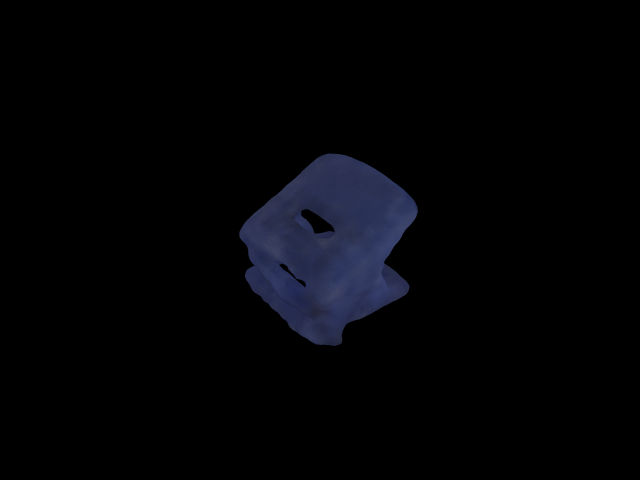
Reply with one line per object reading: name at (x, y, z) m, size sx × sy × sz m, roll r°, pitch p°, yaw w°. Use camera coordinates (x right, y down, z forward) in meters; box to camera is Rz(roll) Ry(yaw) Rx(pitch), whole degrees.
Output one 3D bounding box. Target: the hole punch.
hole punch at (0.004, 0.001, 0.400) m, size 0.101 × 0.091 × 0.108 m, roll -24°, pitch 41°, yaw -31°
